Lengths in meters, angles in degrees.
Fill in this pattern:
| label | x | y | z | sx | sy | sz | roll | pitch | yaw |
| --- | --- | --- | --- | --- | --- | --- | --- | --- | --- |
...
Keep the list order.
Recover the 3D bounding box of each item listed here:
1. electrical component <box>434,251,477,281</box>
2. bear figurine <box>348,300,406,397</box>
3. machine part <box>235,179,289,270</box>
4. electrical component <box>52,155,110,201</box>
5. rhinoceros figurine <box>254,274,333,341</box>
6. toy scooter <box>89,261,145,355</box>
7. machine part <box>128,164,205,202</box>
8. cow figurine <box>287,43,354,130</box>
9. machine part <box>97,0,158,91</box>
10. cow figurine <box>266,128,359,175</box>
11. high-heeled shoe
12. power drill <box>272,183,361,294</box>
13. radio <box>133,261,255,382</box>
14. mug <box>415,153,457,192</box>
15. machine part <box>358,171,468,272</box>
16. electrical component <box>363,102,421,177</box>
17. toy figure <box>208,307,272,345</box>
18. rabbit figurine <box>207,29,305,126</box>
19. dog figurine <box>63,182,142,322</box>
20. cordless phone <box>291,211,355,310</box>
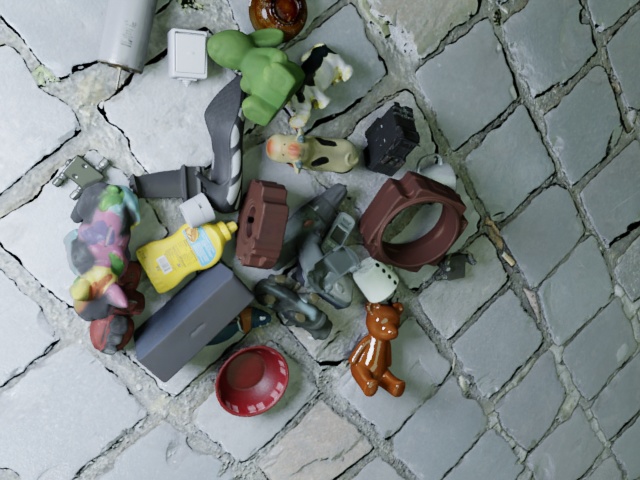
| label | x | y | z | sx | sy | sz | roll | pitch | yaw |
| --- | --- | --- | --- | --- | --- | --- | --- | --- | --- |
| electrical component | 0.332 | 0.062 | 1.317 | 0.102 | 0.045 | 0.078 | -4 | 103 | -24 |
| bear figurine | 0.145 | 0.243 | 1.232 | 0.120 | 0.132 | 0.195 | 15 | 102 | -32 |
| machine part | -0.115 | -0.032 | 1.024 | 0.056 | 0.179 | 0.179 | 10 | 98 | -23 |
| electrical component | -0.418 | -0.117 | 0.943 | 0.094 | 0.021 | 0.063 | -48 | 116 | -7 |
| rhinoceros figurine | -0.054 | 0.148 | 1.128 | 0.190 | 0.112 | 0.073 | 34 | 58 | -14 |
| toy scooter | -0.360 | 0.133 | 0.967 | 0.075 | 0.135 | 0.183 | 18 | 95 | -29 |
| machine part | -0.283 | -0.101 | 1.001 | 0.139 | 0.039 | 0.084 | -4 | 109 | -26 |
| cow figurine | -0.020 | -0.302 | 1.057 | 0.098 | 0.068 | 0.167 | 42 | 80 | -21 |
| machine part | -0.318 | -0.370 | 0.897 | 0.079 | 0.079 | 0.243 | 12 | 97 | -27 |
| cow figurine | -0.013 | -0.170 | 1.059 | 0.195 | 0.127 | 0.085 | 3 | 98 | -28 |
| high-heeled shoe | -0.162 | -0.176 | 1.031 | 0.145 | 0.086 | 0.248 | 41 | 67 | -56 |
| power drill | -0.002 | -0.003 | 1.060 | 0.232 | 0.207 | 0.085 | -38 | 134 | 0 |
| radio | -0.245 | 0.146 | 1.024 | 0.229 | 0.131 | 0.073 | -42 | 116 | -11 |
| mug | 0.242 | -0.135 | 1.211 | 0.107 | 0.081 | 0.109 | -17 | 118 | -12 |
| machine part | 0.204 | -0.034 | 1.172 | 0.201 | 0.087 | 0.201 | 18 | 121 | -27 |
| electrical component | 0.143 | -0.201 | 1.118 | 0.058 | 0.115 | 0.134 | 17 | 139 | -26 |
| toy figure | -0.176 | 0.171 | 1.101 | 0.154 | 0.064 | 0.057 | -17 | 94 | -20 |
| rabbit figurine | -0.112 | -0.319 | 0.958 | 0.170 | 0.121 | 0.159 | 37 | 48 | -8 |
| dog figurine | -0.357 | 0.024 | 0.886 | 0.108 | 0.219 | 0.191 | 17 | 112 | -32 |
| cordless phone | 0.038 | 0.041 | 1.159 | 0.146 | 0.089 | 0.184 | 36 | 82 | -27 |
